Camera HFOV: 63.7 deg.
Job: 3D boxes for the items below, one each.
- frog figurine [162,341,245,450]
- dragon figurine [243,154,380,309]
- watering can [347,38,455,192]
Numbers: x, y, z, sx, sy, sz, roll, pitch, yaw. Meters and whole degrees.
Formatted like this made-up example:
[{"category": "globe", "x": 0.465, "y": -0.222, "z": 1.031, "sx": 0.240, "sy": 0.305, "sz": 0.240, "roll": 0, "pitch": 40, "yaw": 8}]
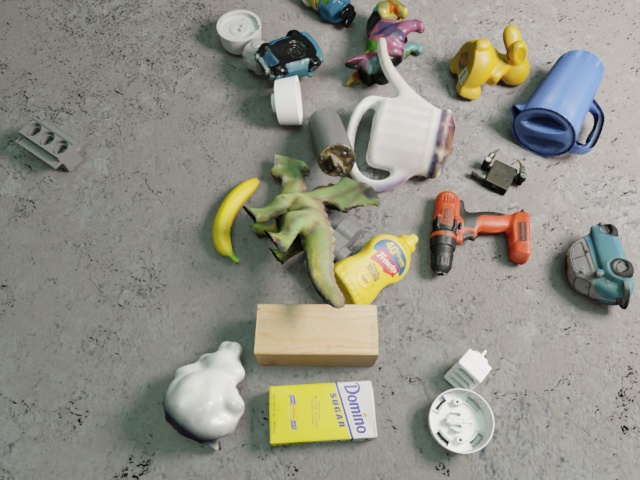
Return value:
[{"category": "frog figurine", "x": -0.177, "y": 0.245, "z": 0.853, "sx": 0.138, "sy": 0.120, "sz": 0.161, "roll": 24, "pitch": 76, "yaw": 32}, {"category": "dragon figurine", "x": 0.003, "y": -0.049, "z": 0.972, "sx": 0.245, "sy": 0.119, "sz": 0.417, "roll": -33, "pitch": 48, "yaw": -18}, {"category": "watering can", "x": 0.179, "y": -0.263, "z": 1.103, "sx": 0.224, "sy": 0.103, "sz": 0.350, "roll": 13, "pitch": 82, "yaw": 8}]
